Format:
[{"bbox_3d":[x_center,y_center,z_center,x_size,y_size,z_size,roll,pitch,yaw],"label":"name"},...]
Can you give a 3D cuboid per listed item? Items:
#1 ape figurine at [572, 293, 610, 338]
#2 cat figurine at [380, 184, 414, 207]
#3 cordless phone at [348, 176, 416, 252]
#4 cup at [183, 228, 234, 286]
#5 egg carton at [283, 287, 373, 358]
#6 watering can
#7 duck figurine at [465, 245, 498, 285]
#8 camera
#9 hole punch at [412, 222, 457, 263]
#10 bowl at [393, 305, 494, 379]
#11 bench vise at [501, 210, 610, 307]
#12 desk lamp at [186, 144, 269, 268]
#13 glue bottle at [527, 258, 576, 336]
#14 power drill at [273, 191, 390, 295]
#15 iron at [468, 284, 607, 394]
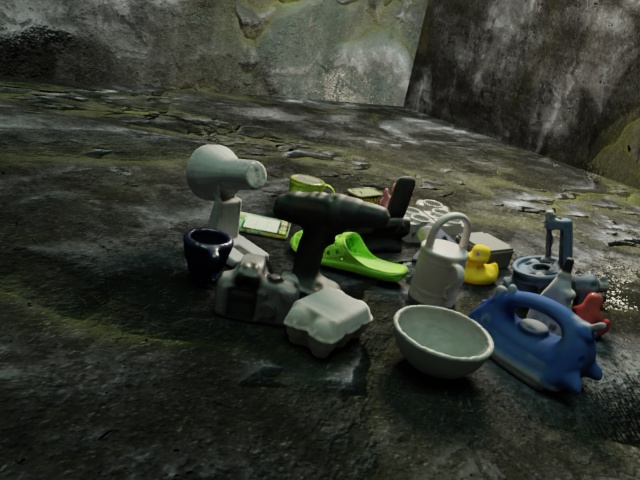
[{"bbox_3d":[0.552,0.151,1.169,0.076,0.092,0.077,-3,26,-32],"label":"ape figurine"},{"bbox_3d":[0.221,-0.129,1.651,0.128,0.118,0.067,-10,30,-42],"label":"cat figurine"},{"bbox_3d":[0.156,-0.070,1.386,0.148,0.185,0.093,-3,26,-32],"label":"cordless phone"},{"bbox_3d":[-0.206,0.041,1.054,0.092,0.095,0.117,2,24,-23],"label":"cup"},{"bbox_3d":[0.015,0.136,0.967,0.107,0.069,0.151,24,25,29],"label":"egg carton"},{"bbox_3d":[0.246,0.030,1.173,0.101,0.194,0.172,-8,29,-39],"label":"watering can"},{"bbox_3d":[0.369,0.053,1.325,0.105,0.086,0.077,4,23,-18],"label":"duck figurine"},{"bbox_3d":[-0.105,0.073,1.019,0.143,0.101,0.137,10,22,-3],"label":"camera"},{"bbox_3d":[0.285,0.016,1.366,0.101,0.091,0.109,19,23,19],"label":"hole punch"},{"bbox_3d":[0.196,0.179,0.946,0.167,0.075,0.167,10,22,-4],"label":"bowl"},{"bbox_3d":[0.514,0.048,1.230,0.207,0.220,0.121,7,22,-11],"label":"bench vise"},{"bbox_3d":[-0.187,-0.081,1.201,0.202,0.213,0.118,29,28,37],"label":"desk lamp"},{"bbox_3d":[0.455,0.114,1.102,0.037,0.173,0.077,-8,29,-40],"label":"glue bottle"},{"bbox_3d":[0.010,0.004,1.100,0.229,0.208,0.076,20,23,20],"label":"power drill"},{"bbox_3d":[0.368,0.153,1.006,0.119,0.141,0.257,-9,30,-41],"label":"iron"}]
